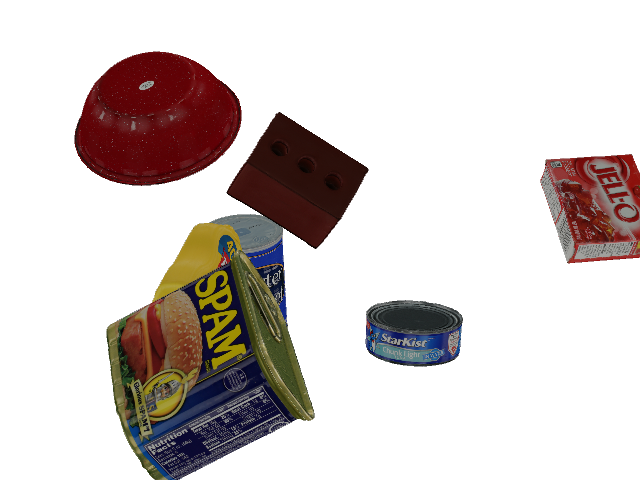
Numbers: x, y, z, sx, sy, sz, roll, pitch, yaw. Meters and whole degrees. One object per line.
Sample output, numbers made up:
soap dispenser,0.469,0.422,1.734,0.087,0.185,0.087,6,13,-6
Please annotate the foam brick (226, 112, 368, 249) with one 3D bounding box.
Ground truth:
foam brick,-0.016,-0.042,0.756,0.078,0.053,0.051,31,-30,-3

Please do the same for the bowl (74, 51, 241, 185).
bowl,-0.157,-0.126,0.997,0.162,0.162,0.055,0,-41,8

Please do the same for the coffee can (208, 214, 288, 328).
coffee can,-0.095,0.051,1.337,0.103,0.140,0.103,-2,25,1

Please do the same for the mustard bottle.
mustard bottle,-0.122,0.037,1.121,0.058,0.096,0.191,3,30,10

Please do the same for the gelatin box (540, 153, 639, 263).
gelatin box,0.220,-0.027,0.838,0.073,0.089,0.030,-4,-38,-6

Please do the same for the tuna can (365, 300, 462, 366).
tuna can,0.082,0.082,0.948,0.086,0.034,0.086,2,14,-1

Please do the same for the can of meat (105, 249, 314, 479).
can of meat,-0.060,0.065,0.552,0.084,0.057,0.102,-28,39,5
